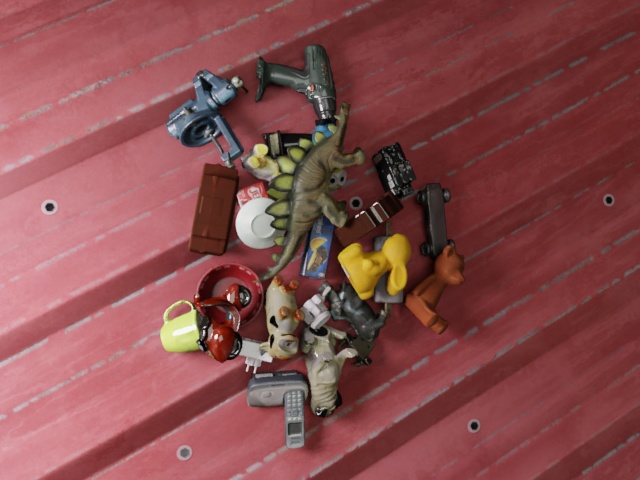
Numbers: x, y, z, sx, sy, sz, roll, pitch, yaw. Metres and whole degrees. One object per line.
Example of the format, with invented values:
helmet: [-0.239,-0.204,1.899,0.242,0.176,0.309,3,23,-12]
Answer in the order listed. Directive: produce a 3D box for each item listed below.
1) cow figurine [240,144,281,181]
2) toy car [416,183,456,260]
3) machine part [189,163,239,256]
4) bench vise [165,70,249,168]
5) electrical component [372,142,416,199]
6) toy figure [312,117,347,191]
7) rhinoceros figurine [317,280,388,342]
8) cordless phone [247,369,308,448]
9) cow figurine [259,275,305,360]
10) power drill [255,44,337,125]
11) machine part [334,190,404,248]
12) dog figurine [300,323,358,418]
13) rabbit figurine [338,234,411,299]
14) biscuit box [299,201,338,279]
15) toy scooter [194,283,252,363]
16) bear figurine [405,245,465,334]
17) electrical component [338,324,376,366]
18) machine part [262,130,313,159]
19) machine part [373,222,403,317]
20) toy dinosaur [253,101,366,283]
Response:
cow figurine: [-0.114,-0.167,1.332,0.167,0.098,0.068,29,72,-24]
toy car: [0.302,-0.048,1.411,0.089,0.053,0.202,-8,92,-15]
machine part: [-0.244,-0.065,1.238,0.087,0.201,0.201,10,84,-14]
bench vise: [-0.246,-0.277,1.284,0.224,0.128,0.241,-31,75,-3]
electrical component: [0.190,-0.171,1.368,0.058,0.115,0.134,-23,91,-7]
toy figure: [0.022,-0.213,1.337,0.082,0.089,0.180,-8,103,-2]
rhinoceros figurine: [0.078,0.170,1.341,0.190,0.073,0.112,44,75,6]
cordless phone: [-0.102,0.412,1.295,0.147,0.089,0.184,-2,91,-11]
cow figurine: [-0.095,0.196,1.275,0.085,0.127,0.195,14,42,-29]
power drill: [-0.060,-0.380,1.355,0.207,0.086,0.232,0,85,-6]
machine part: [0.118,-0.051,1.317,0.179,0.179,0.056,-35,89,-11]
dog figurine: [-0.004,0.318,1.323,0.121,0.172,0.190,5,117,-24]
rabbit figurine: [0.147,0.055,1.281,0.173,0.121,0.162,-31,76,-9]
biscuit box: [-0.003,-0.004,1.348,0.059,0.063,0.202,11,85,-10]
toy scooter: [-0.234,0.182,1.217,0.135,0.075,0.183,18,80,-36]
bear figurine: [0.312,0.121,1.358,0.196,0.120,0.132,-45,52,4]
electrical component: [0.094,0.270,1.360,0.102,0.045,0.078,46,52,-7]
machine part: [-0.072,-0.246,1.366,0.139,0.039,0.084,-10,80,-9]
machine part: [0.173,0.075,1.367,0.079,0.079,0.243,2,87,-10]
toy dinosaur: [-0.026,-0.103,1.262,0.199,0.105,0.471,17,94,-7]
